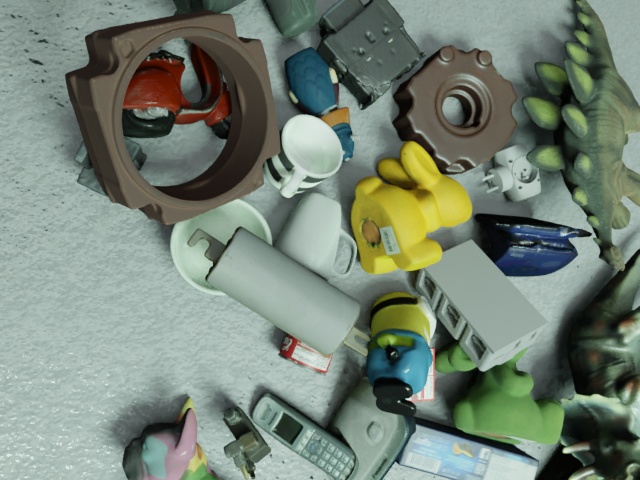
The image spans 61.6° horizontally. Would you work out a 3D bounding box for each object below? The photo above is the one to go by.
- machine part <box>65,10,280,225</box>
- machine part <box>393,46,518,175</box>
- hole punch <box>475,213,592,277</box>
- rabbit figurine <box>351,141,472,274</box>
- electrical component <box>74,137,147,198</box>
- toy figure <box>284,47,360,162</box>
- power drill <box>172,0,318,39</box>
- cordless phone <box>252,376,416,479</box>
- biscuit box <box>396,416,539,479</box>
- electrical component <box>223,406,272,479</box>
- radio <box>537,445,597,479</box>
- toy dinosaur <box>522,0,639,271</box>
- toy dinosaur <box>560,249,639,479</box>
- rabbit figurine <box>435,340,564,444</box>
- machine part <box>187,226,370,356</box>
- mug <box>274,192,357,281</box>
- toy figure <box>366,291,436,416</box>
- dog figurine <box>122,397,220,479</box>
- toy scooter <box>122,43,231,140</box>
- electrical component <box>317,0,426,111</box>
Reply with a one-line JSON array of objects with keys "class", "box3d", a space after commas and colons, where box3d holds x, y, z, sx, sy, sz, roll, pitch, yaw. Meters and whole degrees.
[{"class": "machine part", "box3d": [-0.147, -0.132, 0.582, 0.201, 0.087, 0.200, -26, 122, -31]}, {"class": "machine part", "box3d": [0.194, -0.184, 0.763, 0.179, 0.056, 0.179, 0, 89, -13]}, {"class": "hole punch", "box3d": [0.283, 0.013, 0.750, 0.142, 0.116, 0.092, 8, 95, -12]}, {"class": "rabbit figurine", "box3d": [0.127, -0.045, 0.730, 0.173, 0.122, 0.162, -18, 83, -27]}, {"class": "electrical component", "box3d": [-0.244, -0.088, 0.627, 0.048, 0.119, 0.075, 25, 80, -10]}, {"class": "toy figure", "box3d": [0.006, -0.178, 0.718, 0.058, 0.064, 0.154, -36, 103, -46]}, {"class": "power drill", "box3d": [-0.111, -0.354, 0.669, 0.207, 0.086, 0.231, -37, 104, -40]}, {"class": "cordless phone", "box3d": [0.015, 0.226, 0.689, 0.184, 0.089, 0.146, 31, 106, 5]}, {"class": "biscuit box", "box3d": [0.195, 0.297, 0.742, 0.203, 0.063, 0.059, 20, 85, -11]}, {"class": "electrical component", "box3d": [-0.094, 0.252, 0.665, 0.045, 0.102, 0.078, -38, 72, -16]}, {"class": "radio", "box3d": [0.389, 0.381, 0.778, 0.131, 0.073, 0.229, 43, 80, -8]}, {"class": "toy dinosaur", "box3d": [0.390, -0.177, 0.759, 0.198, 0.105, 0.471, 22, 62, -21]}, {"class": "toy dinosaur", "box3d": [0.418, 0.169, 0.756, 0.131, 0.192, 0.405, 61, 32, -42]}, {"class": "rabbit figurine", "box3d": [0.239, 0.184, 0.748, 0.159, 0.121, 0.170, 14, 67, -5]}, {"class": "machine part", "box3d": [-0.042, 0.059, 0.621, 0.243, 0.079, 0.079, 33, 81, -8]}, {"class": "mug", "box3d": [-0.001, -0.002, 0.700, 0.109, 0.081, 0.107, 19, 75, -7]}, {"class": "toy figure", "box3d": [0.098, 0.131, 0.674, 0.089, 0.180, 0.082, 21, 126, 6]}, {"class": "dog figurine", "box3d": [-0.138, 0.305, 0.646, 0.192, 0.108, 0.219, 2, 85, -12]}, {"class": "toy scooter", "box3d": [-0.171, -0.193, 0.660, 0.184, 0.075, 0.135, -7, 94, -34]}, {"class": "electrical component", "box3d": [0.061, -0.264, 0.735, 0.115, 0.058, 0.134, -45, 98, -13]}]
